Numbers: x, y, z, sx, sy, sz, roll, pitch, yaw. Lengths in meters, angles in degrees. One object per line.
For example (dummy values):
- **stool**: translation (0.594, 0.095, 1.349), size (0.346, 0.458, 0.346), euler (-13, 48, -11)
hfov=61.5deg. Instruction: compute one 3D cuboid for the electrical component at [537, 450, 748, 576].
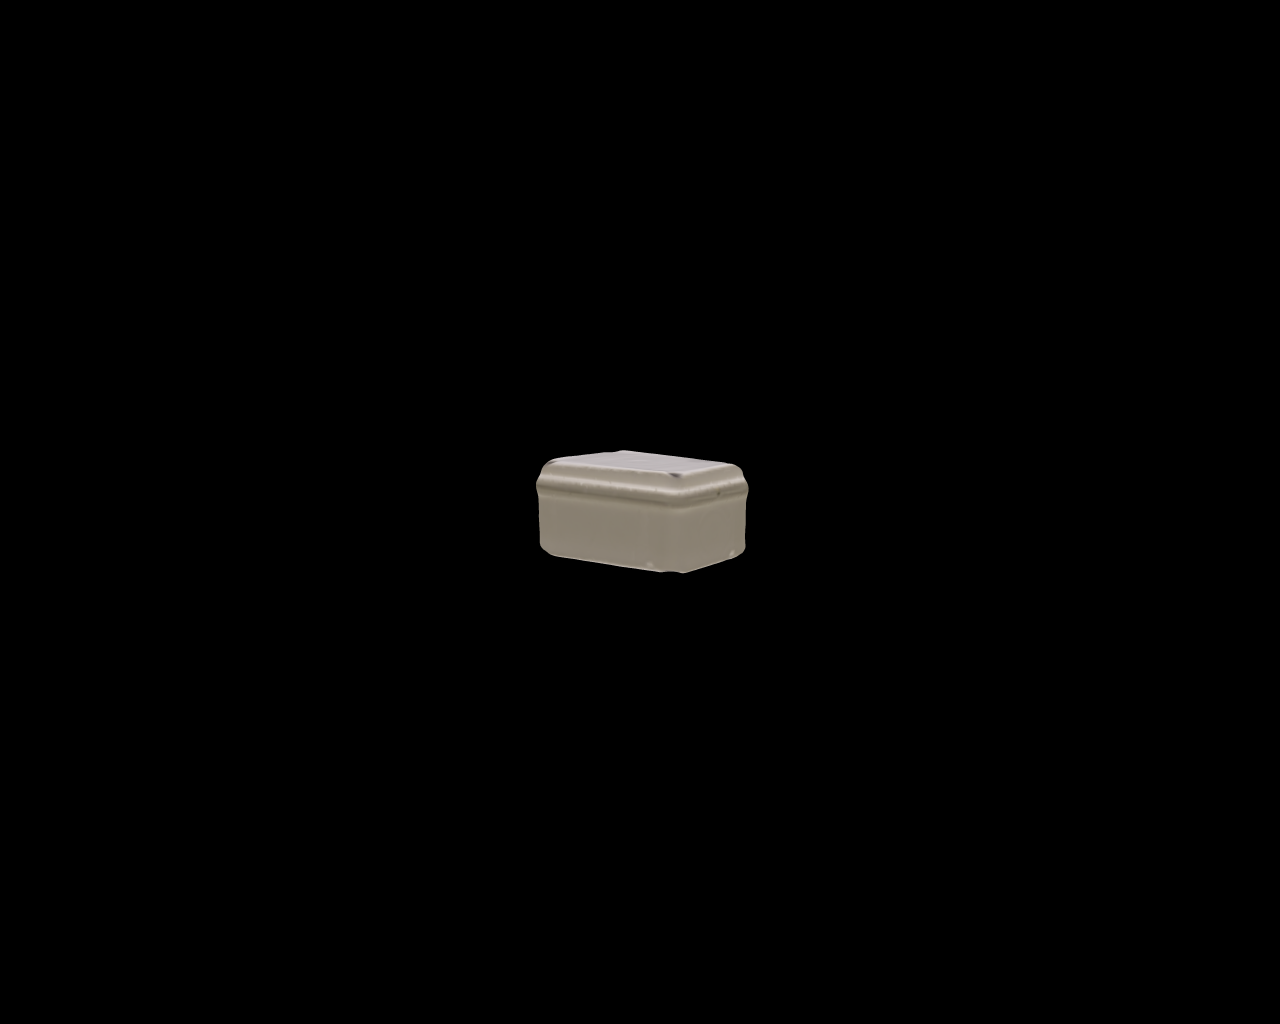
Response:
- **electrical component**: translation (0.001, -0.003, 0.650), size (0.113, 0.057, 0.078), euler (8, 13, 39)
